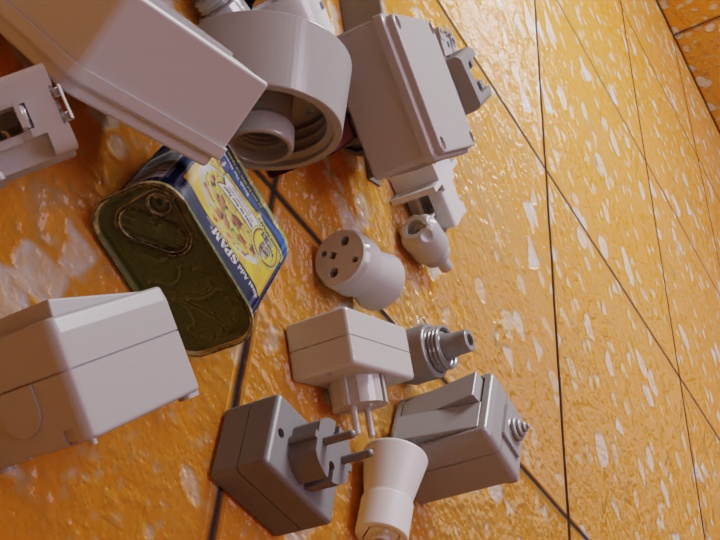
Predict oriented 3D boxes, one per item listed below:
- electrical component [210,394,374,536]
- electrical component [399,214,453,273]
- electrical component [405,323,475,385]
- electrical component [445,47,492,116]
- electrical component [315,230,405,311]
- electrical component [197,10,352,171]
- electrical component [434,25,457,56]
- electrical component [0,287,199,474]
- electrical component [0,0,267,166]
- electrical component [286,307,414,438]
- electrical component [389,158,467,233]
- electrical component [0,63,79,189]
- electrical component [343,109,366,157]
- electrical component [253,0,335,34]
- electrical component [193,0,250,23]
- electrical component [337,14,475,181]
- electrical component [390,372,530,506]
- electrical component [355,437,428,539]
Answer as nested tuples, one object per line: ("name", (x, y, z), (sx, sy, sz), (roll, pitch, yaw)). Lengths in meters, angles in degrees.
("electrical component", (-0.030, 0.104, 0.595), (0.065, 0.077, 0.047), (51, 32, -35))
("electrical component", (0.060, -0.019, 0.909), (0.061, 0.035, 0.035), (48, 33, -42))
("electrical component", (0.056, 0.061, 0.811), (0.043, 0.062, 0.043), (41, 39, -45))
("electrical component", (0.061, -0.151, 0.940), (0.050, 0.089, 0.055), (64, 26, -13))
("electrical component", (0.000, 0.000, 0.765), (0.055, 0.045, 0.045), (33, 44, -51))
("electrical component", (-0.059, -0.100, 0.653), (0.108, 0.108, 0.060), (35, 49, -51))
("electrical component", (0.060, -0.192, 0.997), (0.042, 0.064, 0.081), (1, 72, -62))
("electrical component", (-0.121, 0.042, 0.477), (0.096, 0.062, 0.061), (-21, 91, -64))
("electrical component", (-0.120, -0.114, 0.540), (0.109, 0.056, 0.109), (40, 8, 34))
("electrical component", (-0.003, 0.073, 0.707), (0.083, 0.047, 0.075), (23, 53, -57))
("electrical component", (0.061, -0.066, 0.937), (0.063, 0.042, 0.081), (67, 26, -16))
("electrical component", (-0.156, -0.058, 0.462), (0.042, 0.064, 0.081), (69, -16, -6))
("electrical component", (0.001, -0.110, 0.847), (0.062, 0.043, 0.043), (-33, 102, -62))
("electrical component", (-0.048, -0.178, 0.787), (0.047, 0.055, 0.055), (65, 26, -19))
("electrical component", (-0.094, -0.174, 0.716), (0.061, 0.035, 0.035), (54, 30, -25))
("electrical component", (0.032, -0.128, 0.794), (0.108, 0.056, 0.109), (69, 21, -2))
("electrical component", (0.073, 0.116, 0.765), (0.061, 0.096, 0.061), (57, 28, -25))
("electrical component", (0.018, 0.148, 0.702), (0.044, 0.044, 0.065), (51, 36, -34))
